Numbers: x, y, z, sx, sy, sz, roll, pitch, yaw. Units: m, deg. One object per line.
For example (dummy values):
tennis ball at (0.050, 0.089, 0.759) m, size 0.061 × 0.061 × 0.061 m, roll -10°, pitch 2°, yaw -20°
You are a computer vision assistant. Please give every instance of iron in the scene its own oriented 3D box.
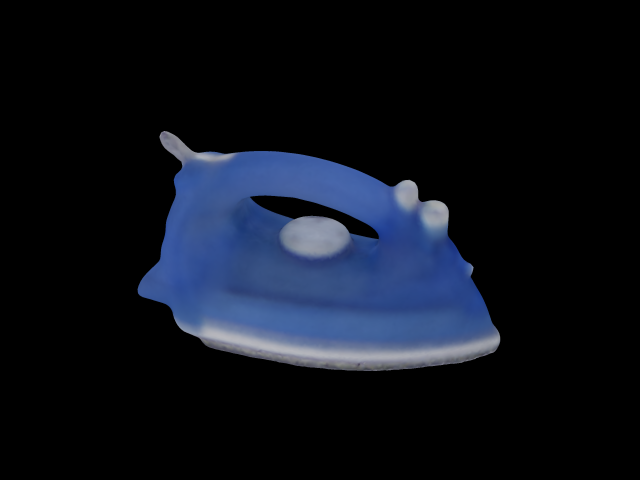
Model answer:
iron at (0.004, 0.001, 0.400) m, size 0.258 × 0.141 × 0.119 m, roll 8°, pitch 36°, yaw 11°
